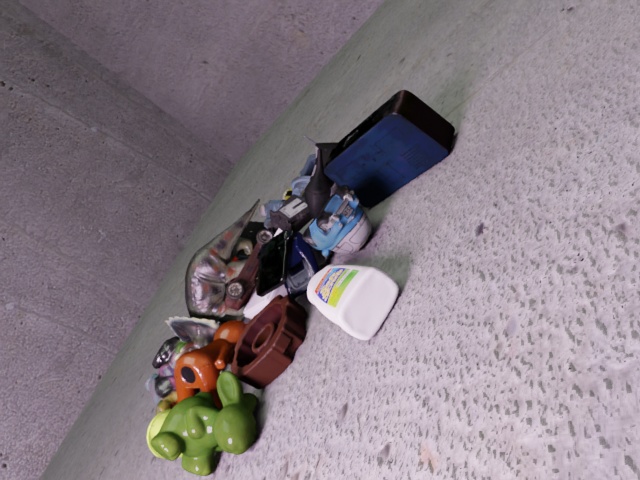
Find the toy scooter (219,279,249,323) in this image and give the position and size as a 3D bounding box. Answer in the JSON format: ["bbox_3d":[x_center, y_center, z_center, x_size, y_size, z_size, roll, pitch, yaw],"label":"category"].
[{"bbox_3d":[-0.213,0.122,1.398,0.135,0.075,0.184,-47,22,22],"label":"toy scooter"}]

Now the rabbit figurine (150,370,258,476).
[{"bbox_3d":[-0.162,0.309,0.892,0.170,0.121,0.159,-13,33,38],"label":"rabbit figurine"}]

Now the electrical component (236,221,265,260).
[{"bbox_3d":[-0.162,0.011,1.414,0.115,0.058,0.134,0,43,17],"label":"electrical component"}]

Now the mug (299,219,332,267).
[{"bbox_3d":[-0.002,-0.003,1.105,0.107,0.081,0.109,-52,0,-36],"label":"mug"}]

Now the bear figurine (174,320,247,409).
[{"bbox_3d":[-0.201,0.245,1.086,0.120,0.131,0.196,-9,9,28],"label":"bear figurine"}]

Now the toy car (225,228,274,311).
[{"bbox_3d":[-0.145,0.064,1.163,0.089,0.053,0.202,101,-165,-62],"label":"toy car"}]

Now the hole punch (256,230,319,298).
[{"bbox_3d":[-0.061,0.051,1.045,0.142,0.092,0.116,-35,48,51],"label":"hole punch"}]

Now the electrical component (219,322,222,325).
[{"bbox_3d":[-0.271,0.243,1.361,0.078,0.045,0.102,-49,18,20],"label":"electrical component"}]

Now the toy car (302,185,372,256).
[{"bbox_3d":[0.042,-0.026,0.967,0.109,0.103,0.161,-55,6,-19],"label":"toy car"}]

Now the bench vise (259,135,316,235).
[{"bbox_3d":[-0.035,-0.116,1.267,0.224,0.128,0.240,-8,56,45],"label":"bench vise"}]

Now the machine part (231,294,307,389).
[{"bbox_3d":[-0.093,0.187,0.990,0.179,0.056,0.179,-45,20,21],"label":"machine part"}]

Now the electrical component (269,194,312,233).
[{"bbox_3d":[-0.042,-0.061,1.144,0.075,0.047,0.119,32,55,32],"label":"electrical component"}]

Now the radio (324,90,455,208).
[{"bbox_3d":[0.119,-0.160,0.984,0.229,0.131,0.073,-34,27,47],"label":"radio"}]

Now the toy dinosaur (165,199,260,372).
[{"bbox_3d":[-0.244,0.097,1.233,0.131,0.192,0.404,2,87,56],"label":"toy dinosaur"}]

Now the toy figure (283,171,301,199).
[{"bbox_3d":[-0.030,-0.148,1.437,0.180,0.082,0.089,-50,15,1],"label":"toy figure"}]

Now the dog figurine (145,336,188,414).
[{"bbox_3d":[-0.323,0.330,1.218,0.191,0.108,0.219,-68,22,-2],"label":"dog figurine"}]

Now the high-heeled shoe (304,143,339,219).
[{"bbox_3d":[0.023,-0.131,1.138,0.249,0.086,0.145,-41,-48,-68],"label":"high-heeled shoe"}]
